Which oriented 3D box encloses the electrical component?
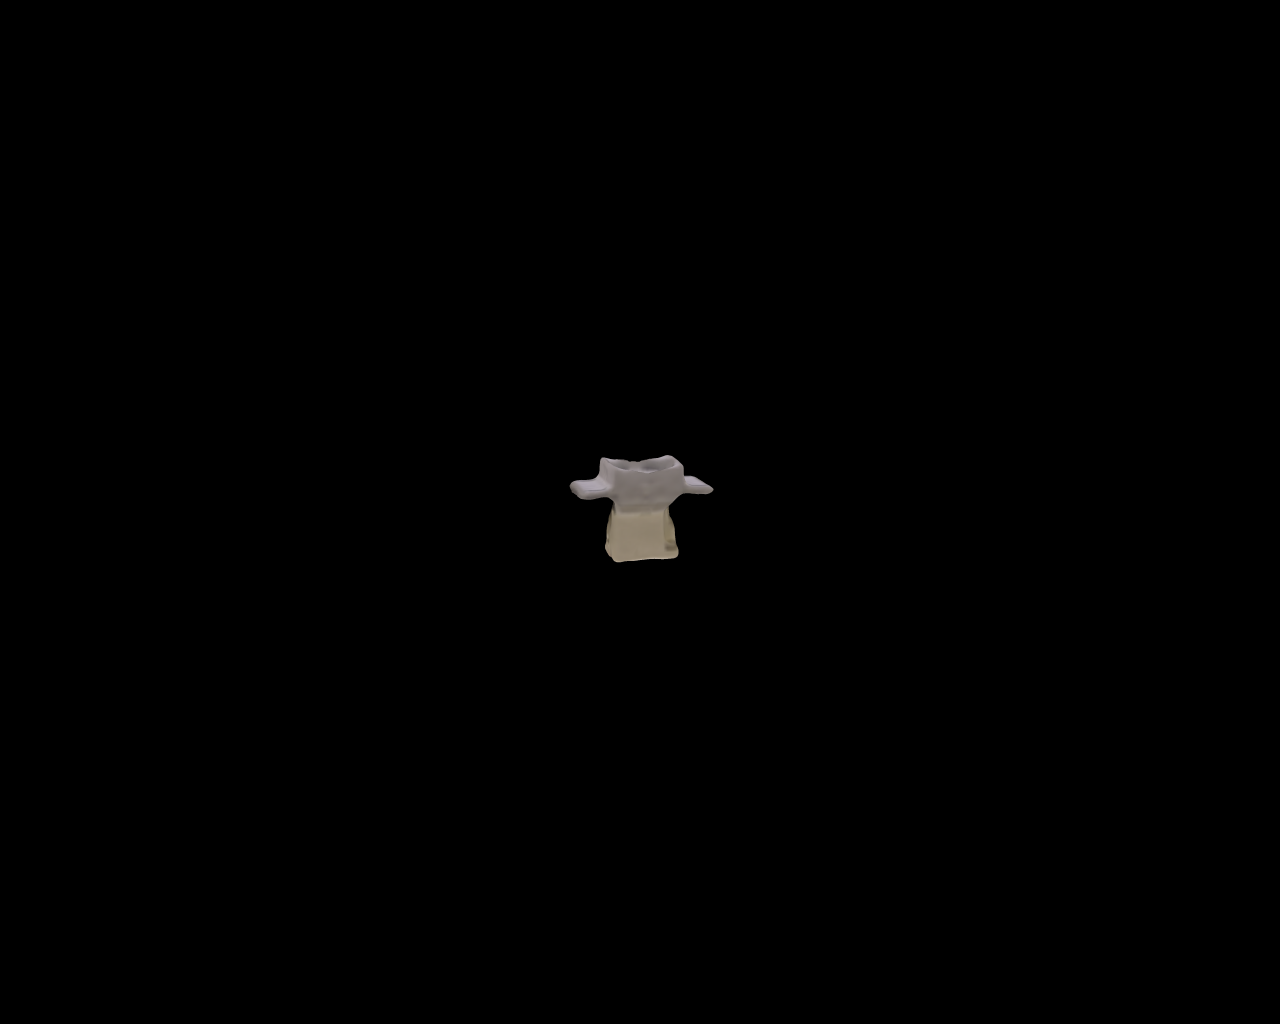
[{"bbox_3d":[0.001,-0.003,0.650,0.081,0.063,0.042,-2,11,-12],"label":"electrical component"}]
